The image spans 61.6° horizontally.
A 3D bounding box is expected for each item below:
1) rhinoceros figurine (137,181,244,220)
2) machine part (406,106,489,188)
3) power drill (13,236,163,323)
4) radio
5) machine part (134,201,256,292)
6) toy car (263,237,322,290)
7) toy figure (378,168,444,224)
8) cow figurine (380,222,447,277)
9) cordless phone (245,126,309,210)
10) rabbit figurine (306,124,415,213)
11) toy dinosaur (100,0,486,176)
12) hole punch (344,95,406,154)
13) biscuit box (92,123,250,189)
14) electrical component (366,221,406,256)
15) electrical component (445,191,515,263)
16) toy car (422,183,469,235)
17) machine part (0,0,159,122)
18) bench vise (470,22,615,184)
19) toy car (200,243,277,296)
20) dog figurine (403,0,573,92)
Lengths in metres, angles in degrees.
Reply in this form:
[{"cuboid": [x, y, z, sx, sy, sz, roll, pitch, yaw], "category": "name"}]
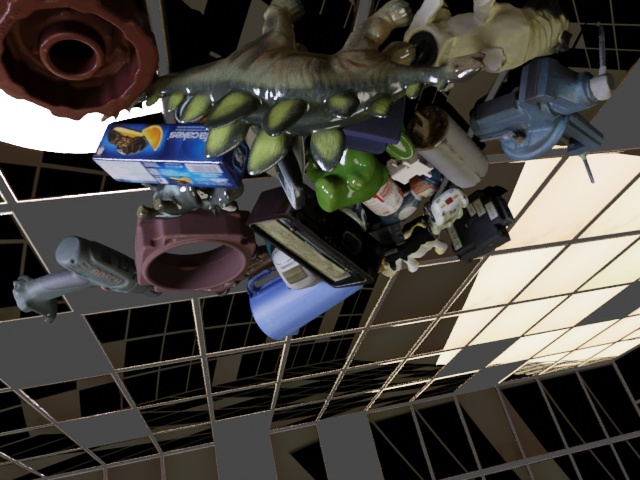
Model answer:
[{"cuboid": [-0.193, -0.066, 0.799, 0.190, 0.073, 0.112, -9, 161, 43], "category": "rhinoceros figurine"}, {"cuboid": [0.215, -0.151, 0.894, 0.079, 0.079, 0.243, -32, 146, 27], "category": "machine part"}, {"cuboid": [-0.436, 0.086, 1.002, 0.207, 0.086, 0.231, -17, 149, 11], "category": "power drill"}, {"cuboid": [-0.002, -0.003, 0.937, 0.229, 0.073, 0.131, 36, 153, -28], "category": "radio"}, {"cuboid": [-0.227, 0.016, 0.971, 0.201, 0.087, 0.201, -2, 148, -24], "category": "machine part"}, {"cuboid": [-0.041, 0.040, 1.042, 0.109, 0.103, 0.161, -24, 124, 17], "category": "toy car"}, {"cuboid": [0.176, -0.087, 1.009, 0.154, 0.058, 0.064, -38, -178, 32], "category": "toy figure"}, {"cuboid": [0.186, 0.023, 1.188, 0.167, 0.068, 0.098, -36, 139, 28], "category": "cow figurine"}, {"cuboid": [-0.048, -0.103, 0.746, 0.089, 0.184, 0.146, -15, 151, -9], "category": "cordless phone"}, {"cuboid": [0.060, -0.140, 0.807, 0.159, 0.121, 0.170, -4, 135, -6], "category": "rabbit figurine"}, {"cuboid": [-0.054, -0.175, 0.609, 0.472, 0.198, 0.105, 7, 149, 30], "category": "toy dinosaur"}, {"cuboid": [0.054, -0.177, 0.702, 0.142, 0.115, 0.092, 9, -175, -3], "category": "hole punch"}, {"cuboid": [-0.194, -0.112, 0.706, 0.203, 0.063, 0.059, 5, 155, 20], "category": "biscuit box"}, {"cuboid": [0.129, -0.006, 1.069, 0.075, 0.047, 0.119, -20, -170, 12], "category": "electrical component"}, {"cuboid": [0.330, -0.031, 1.113, 0.058, 0.115, 0.134, 13, 142, -43], "category": "electrical component"}, {"cuboid": [0.243, -0.055, 1.040, 0.073, 0.056, 0.201, -37, 167, 2], "category": "toy car"}, {"cuboid": [-0.271, -0.211, 0.590, 0.179, 0.056, 0.179, -12, 151, -7], "category": "machine part"}, {"cuboid": [0.366, -0.186, 0.826, 0.240, 0.129, 0.224, 21, 152, -32], "category": "bench vise"}, {"cuboid": [-0.175, 0.069, 1.120, 0.202, 0.053, 0.089, -28, 151, 19], "category": "toy car"}, {"cuboid": [0.216, -0.260, 0.707, 0.173, 0.121, 0.190, 13, -158, 42], "category": "dog figurine"}]
